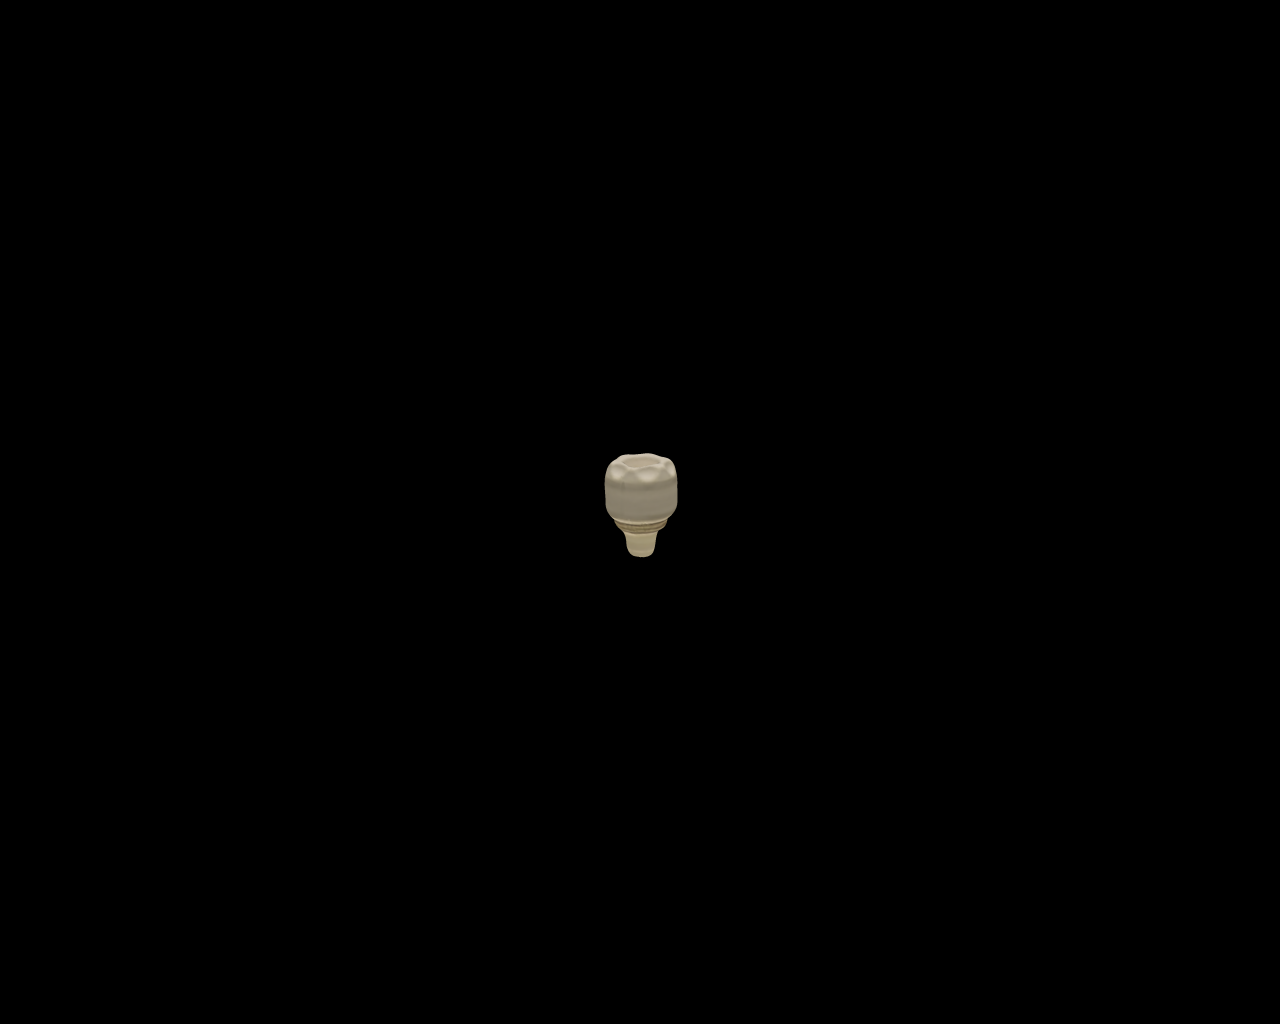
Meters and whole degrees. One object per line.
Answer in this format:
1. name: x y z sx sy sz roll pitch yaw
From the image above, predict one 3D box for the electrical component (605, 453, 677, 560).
1. electrical component: 0.001 -0.003 0.650 0.043 0.062 0.043 0 18 0
